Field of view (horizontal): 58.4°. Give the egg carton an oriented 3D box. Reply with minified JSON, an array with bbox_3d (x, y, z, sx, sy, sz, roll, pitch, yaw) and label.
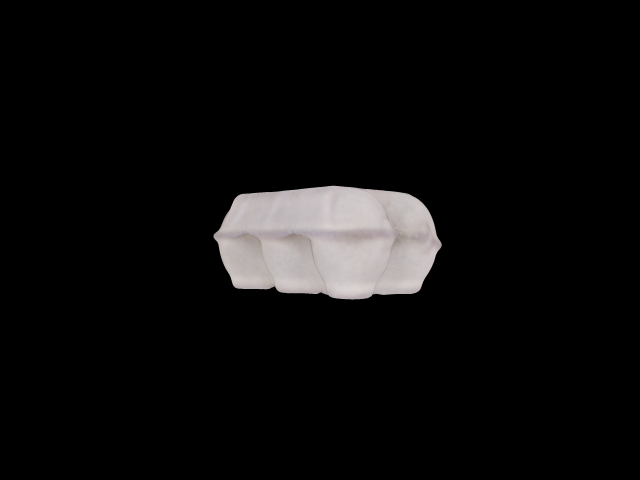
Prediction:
[{"bbox_3d":[0.004,0.001,0.400,0.149,0.069,0.108,0,0,44],"label":"egg carton"}]
